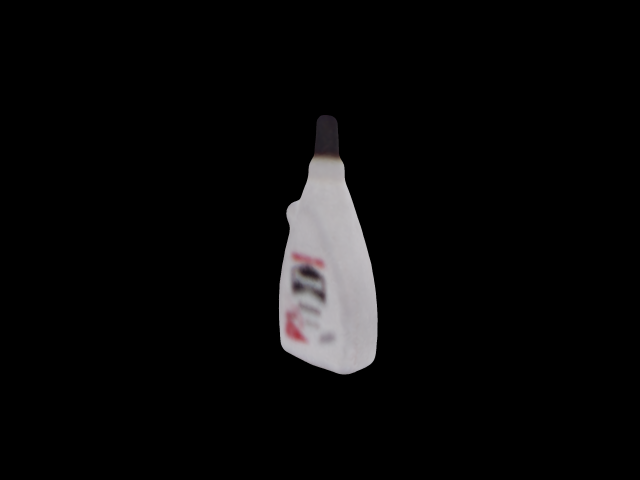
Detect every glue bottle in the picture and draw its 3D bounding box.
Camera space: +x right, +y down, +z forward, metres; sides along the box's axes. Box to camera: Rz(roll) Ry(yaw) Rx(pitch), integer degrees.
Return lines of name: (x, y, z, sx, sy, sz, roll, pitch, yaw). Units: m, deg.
glue bottle: (0.004, 0.001, 0.400, 0.077, 0.173, 0.037, 10, 15, 42)
